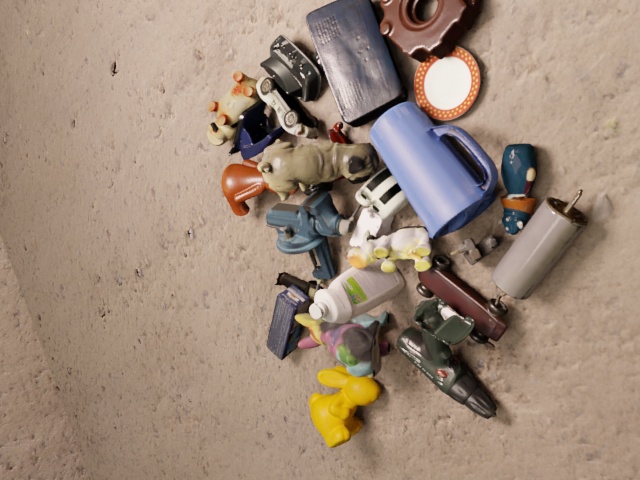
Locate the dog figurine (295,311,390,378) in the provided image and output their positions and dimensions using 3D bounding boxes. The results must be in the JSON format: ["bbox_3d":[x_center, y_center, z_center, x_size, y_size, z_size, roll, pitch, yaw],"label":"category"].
[{"bbox_3d":[0.036,0.217,1.175,0.219,0.191,0.108,-1,108,24],"label":"dog figurine"}]

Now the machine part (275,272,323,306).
[{"bbox_3d":[-0.048,0.119,1.307,0.139,0.039,0.084,23,124,32],"label":"machine part"}]

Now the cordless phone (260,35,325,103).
[{"bbox_3d":[-0.026,-0.403,1.140,0.147,0.088,0.184,50,116,20],"label":"cordless phone"}]

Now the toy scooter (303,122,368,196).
[{"bbox_3d":[0.021,-0.174,1.149,0.184,0.075,0.135,-12,92,38],"label":"toy scooter"}]

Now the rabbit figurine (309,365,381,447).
[{"bbox_3d":[0.064,0.366,1.245,0.173,0.122,0.162,-44,62,24],"label":"rabbit figurine"}]

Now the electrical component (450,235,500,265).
[{"bbox_3d":[0.280,0.015,0.969,0.078,0.102,0.045,-41,80,15],"label":"electrical component"}]

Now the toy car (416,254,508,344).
[{"bbox_3d":[0.271,0.111,1.025,0.202,0.053,0.089,40,121,31],"label":"toy car"}]

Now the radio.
[{"bbox_3d":[0.073,-0.347,1.038,0.131,0.073,0.229,-21,88,19],"label":"radio"}]

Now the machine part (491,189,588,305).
[{"bbox_3d":[0.366,0.016,0.905,0.079,0.079,0.243,41,125,25],"label":"machine part"}]

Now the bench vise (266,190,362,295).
[{"bbox_3d":[-0.007,0.003,1.192,0.224,0.129,0.240,0,126,26],"label":"bench vise"}]

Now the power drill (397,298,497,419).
[{"bbox_3d":[0.247,0.218,1.023,0.232,0.086,0.207,36,156,36],"label":"power drill"}]

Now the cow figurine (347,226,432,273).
[{"bbox_3d":[0.139,0.011,1.057,0.168,0.098,0.068,-3,131,19],"label":"cow figurine"}]

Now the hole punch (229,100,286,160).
[{"bbox_3d":[-0.134,-0.241,1.232,0.092,0.142,0.115,30,133,3],"label":"hole punch"}]

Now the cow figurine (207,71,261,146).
[{"bbox_3d":[-0.204,-0.303,1.288,0.195,0.127,0.085,-44,73,23],"label":"cow figurine"}]

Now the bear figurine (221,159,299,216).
[{"bbox_3d":[-0.128,-0.135,1.276,0.196,0.131,0.120,-2,65,12],"label":"bear figurine"}]

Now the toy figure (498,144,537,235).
[{"bbox_3d":[0.339,-0.085,0.915,0.058,0.064,0.154,-3,106,5],"label":"toy figure"}]

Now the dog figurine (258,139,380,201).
[{"bbox_3d":[-0.002,-0.147,1.029,0.191,0.172,0.121,-3,107,40],"label":"dog figurine"}]

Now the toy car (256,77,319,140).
[{"bbox_3d":[-0.072,-0.288,1.180,0.056,0.073,0.202,-49,58,27],"label":"toy car"}]

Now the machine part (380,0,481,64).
[{"bbox_3d":[0.189,-0.407,0.945,0.180,0.056,0.179,3,94,38],"label":"machine part"}]

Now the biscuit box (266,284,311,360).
[{"bbox_3d":[-0.080,0.204,1.311,0.063,0.059,0.202,36,134,22],"label":"biscuit box"}]
